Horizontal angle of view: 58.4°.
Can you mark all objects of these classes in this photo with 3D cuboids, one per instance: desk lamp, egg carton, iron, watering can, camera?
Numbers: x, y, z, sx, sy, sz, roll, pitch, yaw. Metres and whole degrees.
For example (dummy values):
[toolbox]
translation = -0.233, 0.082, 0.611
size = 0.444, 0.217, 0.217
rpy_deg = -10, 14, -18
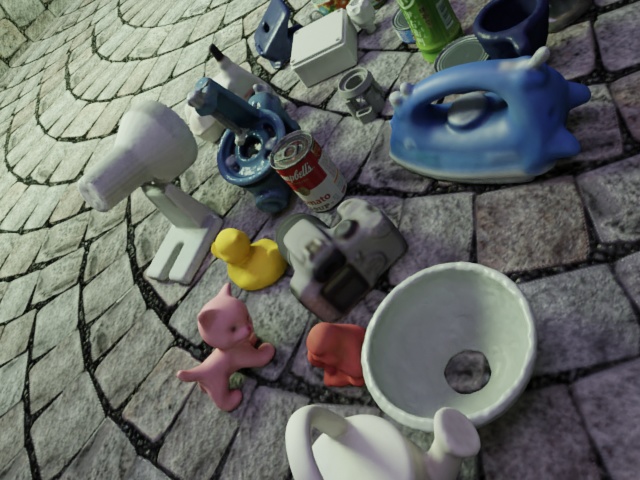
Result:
[desk lamp]
translation = -0.247, -0.073, 0.869
size = 0.117, 0.214, 0.203
rpy_deg = 1, 57, 38
[egg carton]
translation = -0.185, -0.257, 1.084
size = 0.150, 0.070, 0.107
rpy_deg = -38, 42, 5
[iron]
translation = 0.167, -0.150, 0.673
size = 0.257, 0.142, 0.119
rpy_deg = 0, 57, 37
[watering can]
translation = 0.041, 0.186, 0.452
size = 0.173, 0.195, 0.100
rpy_deg = -44, 42, -2
[camera]
translation = 0.006, 0.003, 0.700
size = 0.143, 0.101, 0.136
rpy_deg = -45, 42, -2

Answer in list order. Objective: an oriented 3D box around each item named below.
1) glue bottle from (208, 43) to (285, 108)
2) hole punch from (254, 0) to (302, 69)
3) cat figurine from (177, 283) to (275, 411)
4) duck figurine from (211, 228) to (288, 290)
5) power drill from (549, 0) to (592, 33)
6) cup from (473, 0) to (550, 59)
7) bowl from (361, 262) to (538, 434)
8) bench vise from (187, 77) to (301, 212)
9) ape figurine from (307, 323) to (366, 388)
[glue bottle]
translation = -0.132, -0.262, 0.969
size = 0.037, 0.174, 0.078
rpy_deg = 19, 69, 44
[hole punch]
translation = -0.086, -0.404, 1.113
size = 0.101, 0.091, 0.108
rpy_deg = -36, 42, 8
[cat figurine]
translation = -0.119, 0.122, 0.684
size = 0.067, 0.118, 0.128
rpy_deg = 21, 71, 45
[duck figurine]
translation = -0.102, 0.018, 0.780
size = 0.104, 0.086, 0.077
rpy_deg = -2, 55, 36
[power drill]
translation = 0.274, -0.377, 0.729
size = 0.075, 0.209, 0.229
rpy_deg = -36, 42, 7
[cup]
translation = 0.253, -0.244, 0.721
size = 0.091, 0.095, 0.117
rpy_deg = -22, 46, 21
[bowl]
translation = 0.127, 0.109, 0.540
size = 0.167, 0.075, 0.167
rpy_deg = -20, 46, 23
[bench vise]
translation = -0.118, -0.169, 0.846
size = 0.121, 0.220, 0.207
rpy_deg = -31, 43, 13
[ape figurine]
translation = 0.017, 0.117, 0.604
size = 0.076, 0.092, 0.077
rpy_deg = -46, 42, -4
